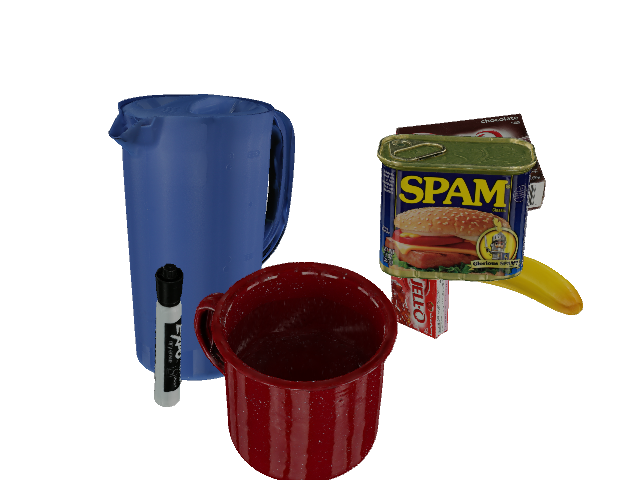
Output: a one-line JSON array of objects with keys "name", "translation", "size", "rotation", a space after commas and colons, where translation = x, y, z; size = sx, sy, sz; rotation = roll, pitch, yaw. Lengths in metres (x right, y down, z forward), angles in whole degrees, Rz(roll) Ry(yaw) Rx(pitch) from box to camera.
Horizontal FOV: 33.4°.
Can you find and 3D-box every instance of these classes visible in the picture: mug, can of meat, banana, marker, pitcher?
[{"name": "mug", "translation": [-0.019, 0.067, 0.561], "size": [0.117, 0.081, 0.093], "rotation": [22, 43, 24]}, {"name": "can of meat", "translation": [0.088, -0.021, 0.709], "size": [0.102, 0.084, 0.057], "rotation": [3, 25, 6]}, {"name": "banana", "translation": [0.181, 0.037, 1.078], "size": [0.198, 0.037, 0.069], "rotation": [12, 39, 34]}, {"name": "marker", "translation": [-0.105, 0.066, 0.737], "size": [0.020, 0.121, 0.020], "rotation": [5, 36, -4]}, {"name": "pitcher", "translation": [-0.101, -0.008, 0.948], "size": [0.149, 0.243, 0.145], "rotation": [2, 16, 1]}]

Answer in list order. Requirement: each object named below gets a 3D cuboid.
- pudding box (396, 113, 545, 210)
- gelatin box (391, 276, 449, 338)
[{"name": "pudding box", "translation": [0.125, -0.062, 0.906], "size": [0.113, 0.090, 0.039], "rotation": [-5, -44, -3]}, {"name": "gelatin box", "translation": [0.124, 0.070, 1.342], "size": [0.073, 0.089, 0.030], "rotation": [22, 35, 39]}]
